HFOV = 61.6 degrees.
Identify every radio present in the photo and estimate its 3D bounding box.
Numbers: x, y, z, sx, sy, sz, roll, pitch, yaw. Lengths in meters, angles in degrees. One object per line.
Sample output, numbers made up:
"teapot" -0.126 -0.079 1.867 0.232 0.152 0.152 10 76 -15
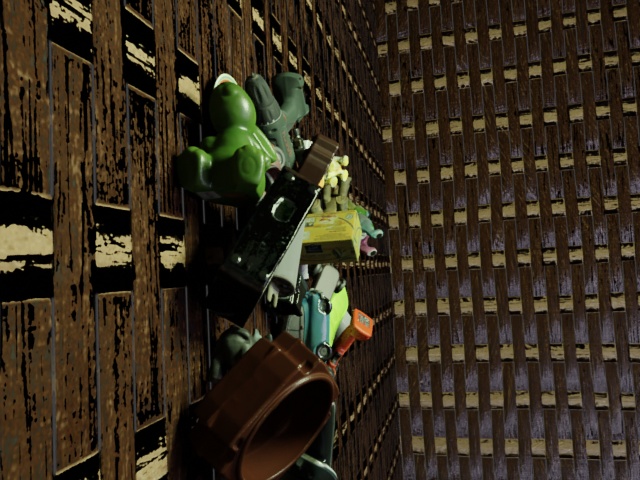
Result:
"radio" -0.082 0.005 0.804 0.229 0.073 0.131 -64 -175 -35

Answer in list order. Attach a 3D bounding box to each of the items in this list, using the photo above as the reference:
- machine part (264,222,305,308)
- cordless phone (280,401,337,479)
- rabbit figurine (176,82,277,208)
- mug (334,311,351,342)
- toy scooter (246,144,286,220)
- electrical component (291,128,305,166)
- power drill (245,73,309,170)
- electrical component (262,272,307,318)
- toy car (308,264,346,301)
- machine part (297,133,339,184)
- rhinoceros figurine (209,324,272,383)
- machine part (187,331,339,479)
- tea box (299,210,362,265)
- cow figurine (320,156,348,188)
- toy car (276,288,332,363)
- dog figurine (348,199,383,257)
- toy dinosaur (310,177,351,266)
"machine part" -0.074 0.021 1.031 0.079 0.079 0.243 70 21 -48
"cordless phone" -0.039 0.331 0.910 0.088 0.147 0.184 -15 115 -53
"rabbit figurine" -0.118 -0.141 0.788 0.159 0.121 0.170 33 56 -70
"mug" 0.053 0.219 1.485 0.109 0.081 0.107 -72 146 -44
"toy scooter" -0.104 -0.086 0.946 0.135 0.075 0.183 4 84 -69
"electrical component" -0.053 -0.198 1.249 0.078 0.045 0.102 -104 180 -48
"power drill" -0.082 -0.258 1.074 0.207 0.086 0.231 -83 164 -50
"electrical component" -0.067 0.091 1.056 0.047 0.075 0.119 69 19 -47
"toy car" -0.008 0.139 1.208 0.089 0.053 0.202 36 52 -17
"machine part" -0.023 -0.146 1.147 0.179 0.056 0.179 -60 -172 14
"rhinoceros figurine" -0.113 0.193 0.856 0.190 0.073 0.112 60 22 -60
"machine part" -0.070 0.247 0.764 0.201 0.087 0.200 -45 145 -18
"tea box" -0.002 -0.003 1.133 0.098 0.170 0.068 -76 158 -46
"cow figurine" -0.001 -0.173 1.381 0.167 0.098 0.068 -33 127 -53
"toy car" -0.035 0.179 1.077 0.109 0.103 0.161 -171 -98 -69
"dog figurine" 0.092 -0.042 1.676 0.219 0.191 0.108 -121 -150 -47
"toy dinosaur" 0.033 -0.027 1.427 0.471 0.105 0.198 -67 153 -55
